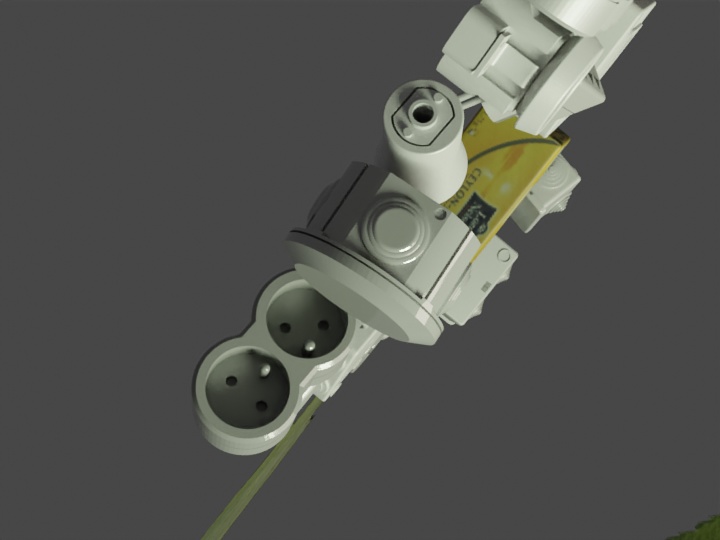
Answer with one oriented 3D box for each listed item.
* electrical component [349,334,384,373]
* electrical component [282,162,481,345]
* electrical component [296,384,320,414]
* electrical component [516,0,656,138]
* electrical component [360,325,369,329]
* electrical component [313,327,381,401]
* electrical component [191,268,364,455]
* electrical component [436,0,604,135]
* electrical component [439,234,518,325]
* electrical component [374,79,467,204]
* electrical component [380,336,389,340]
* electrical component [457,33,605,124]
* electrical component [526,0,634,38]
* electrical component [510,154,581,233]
[{"bbox_3d":[-0.009,0.048,0.849,0.055,0.047,0.055,-51,175,-6],"label":"electrical component"},{"bbox_3d":[0.010,-0.006,0.476,0.051,0.080,0.080,-56,176,-11],"label":"electrical component"},{"bbox_3d":[-0.041,0.054,0.636,0.077,0.043,0.079,-51,175,-10],"label":"electrical component"},{"bbox_3d":[0.150,-0.157,0.757,0.108,0.056,0.109,-54,174,25],"label":"electrical component"},{"bbox_3d":[0.000,0.000,0.617,0.055,0.048,0.066,-58,176,-12],"label":"electrical component"},{"bbox_3d":[-0.009,0.037,0.765,0.099,0.048,0.099,-48,174,-34],"label":"electrical component"},{"bbox_3d":[-0.030,0.034,0.544,0.138,0.052,0.073,-49,175,-19],"label":"electrical component"},{"bbox_3d":[0.078,-0.102,0.516,0.058,0.057,0.078,-54,174,27],"label":"electrical component"},{"bbox_3d":[0.081,-0.009,0.966,0.099,0.100,0.048,-51,-172,-2],"label":"electrical component"},{"bbox_3d":[0.028,-0.058,0.481,0.044,0.044,0.065,-51,170,-9],"label":"electrical component"},{"bbox_3d":[0.010,0.046,1.021,0.048,0.048,0.062,-50,-179,-14],"label":"electrical component"},{"bbox_3d":[0.086,-0.105,0.591,0.077,0.047,0.066,-20,172,22],"label":"electrical component"},{"bbox_3d":[0.113,-0.153,0.489,0.073,0.052,0.138,-54,174,24],"label":"electrical component"},{"bbox_3d":[0.141,-0.088,0.937,0.048,0.099,0.099,-38,173,-6],"label":"electrical component"}]
